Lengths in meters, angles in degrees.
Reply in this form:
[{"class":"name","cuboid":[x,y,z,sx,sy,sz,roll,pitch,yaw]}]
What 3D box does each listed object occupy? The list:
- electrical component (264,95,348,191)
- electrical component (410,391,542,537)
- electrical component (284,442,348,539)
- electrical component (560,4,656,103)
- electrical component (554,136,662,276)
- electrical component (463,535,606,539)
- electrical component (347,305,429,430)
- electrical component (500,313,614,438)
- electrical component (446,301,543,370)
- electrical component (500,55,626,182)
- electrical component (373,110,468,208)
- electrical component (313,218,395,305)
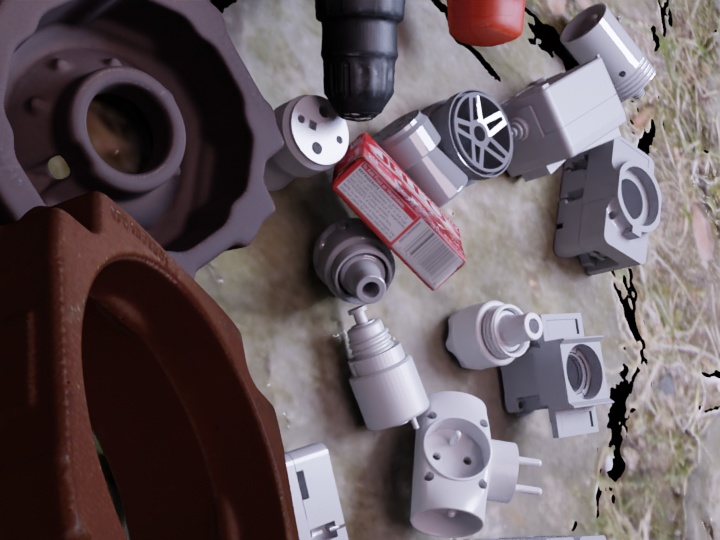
[{"class":"electrical component","cuboid":[-0.040,-0.073,0.620,0.045,0.055,0.045,11,72,-38]},{"class":"electrical component","cuboid":[0.072,0.120,0.651,0.079,0.044,0.077,9,54,-5]},{"class":"electrical component","cuboid":[-0.044,0.143,0.567,0.056,0.050,0.089,-11,86,-42]},{"class":"electrical component","cuboid":[0.200,-0.167,0.854,0.081,0.043,0.043,44,55,-24]},{"class":"electrical component","cuboid":[0.187,-0.049,0.806,0.050,0.056,0.089,27,63,-33]},{"class":"electrical component","cuboid":[0.117,0.257,0.649,0.105,0.060,0.186,19,66,-55]},{"class":"electrical component","cuboid":[0.012,0.059,0.642,0.040,0.040,0.078,-25,96,-41]},{"class":"electrical component","cuboid":[0.130,0.071,0.723,0.042,0.064,0.081,0,79,-39]},{"class":"electrical component","cuboid":[0.089,0.041,0.697,0.043,0.062,0.043,11,72,-38]},{"class":"electrical component","cuboid":[0.138,-0.105,0.775,0.096,0.062,0.061,-33,101,-40]},{"class":"electrical component","cuboid":[0.036,-0.068,0.690,0.055,0.045,0.045,54,51,-16]},{"class":"electrical component","cuboid":[0.000,0.000,0.627,0.048,0.062,0.048,-4,112,-11]}]
